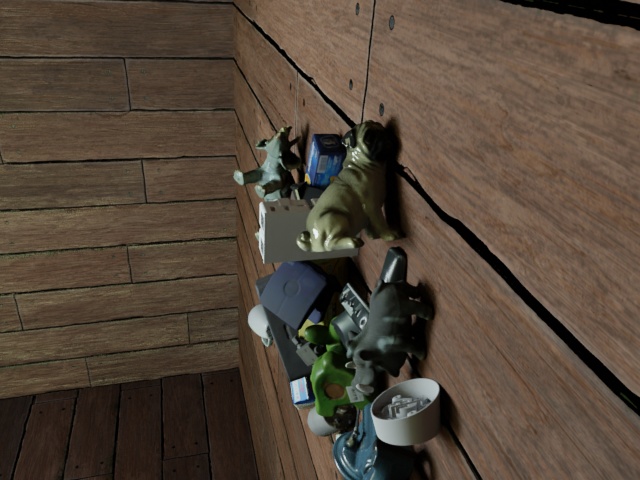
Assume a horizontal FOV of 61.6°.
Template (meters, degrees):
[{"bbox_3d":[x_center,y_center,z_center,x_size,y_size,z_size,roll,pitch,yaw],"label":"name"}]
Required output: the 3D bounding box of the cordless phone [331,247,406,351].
[{"bbox_3d":[0.089,0.088,0.899,0.147,0.089,0.184,-128,48,-66],"label":"cordless phone"}]

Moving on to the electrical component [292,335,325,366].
[{"bbox_3d":[-0.018,0.228,1.090,0.094,0.021,0.063,50,143,2],"label":"electrical component"}]

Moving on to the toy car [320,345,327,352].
[{"bbox_3d":[0.024,0.260,1.183,0.201,0.056,0.073,126,139,-79],"label":"toy car"}]

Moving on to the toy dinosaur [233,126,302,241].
[{"bbox_3d":[-0.107,-0.119,1.464,0.131,0.192,0.404,18,132,38],"label":"toy dinosaur"}]

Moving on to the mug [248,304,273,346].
[{"bbox_3d":[-0.145,0.240,1.468,0.107,0.081,0.109,-158,71,-65],"label":"mug"}]

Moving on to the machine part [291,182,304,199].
[{"bbox_3d":[-0.036,-0.058,1.344,0.179,0.056,0.179,177,90,-77],"label":"machine part"}]

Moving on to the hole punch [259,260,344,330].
[{"bbox_3d":[-0.042,0.100,1.034,0.142,0.092,0.115,32,113,30],"label":"hole punch"}]

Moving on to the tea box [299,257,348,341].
[{"bbox_3d":[0.007,0.118,1.115,0.068,0.098,0.169,5,101,34],"label":"tea box"}]

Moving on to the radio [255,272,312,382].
[{"bbox_3d":[-0.075,0.185,1.200,0.131,0.073,0.229,-139,31,-82],"label":"radio"}]

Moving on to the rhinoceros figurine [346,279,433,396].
[{"bbox_3d":[0.095,0.148,0.793,0.073,0.112,0.190,-121,38,-56],"label":"rhinoceros figurine"}]

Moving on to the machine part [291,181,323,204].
[{"bbox_3d":[-0.011,-0.078,1.117,0.139,0.039,0.084,14,122,53],"label":"machine part"}]

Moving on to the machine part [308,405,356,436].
[{"bbox_3d":[0.024,0.394,1.205,0.243,0.079,0.079,116,146,-61],"label":"machine part"}]

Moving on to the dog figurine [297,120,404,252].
[{"bbox_3d":[0.037,-0.084,0.846,0.121,0.172,0.190,-1,100,65],"label":"dog figurine"}]

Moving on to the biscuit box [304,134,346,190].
[{"bbox_3d":[0.004,-0.135,1.156,0.202,0.059,0.063,104,157,-50],"label":"biscuit box"}]

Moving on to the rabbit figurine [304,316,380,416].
[{"bbox_3d":[0.030,0.222,1.018,0.159,0.121,0.170,62,-163,-19],"label":"rabbit figurine"}]

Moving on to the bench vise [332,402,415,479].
[{"bbox_3d":[0.076,0.395,0.876,0.224,0.129,0.240,-104,33,-59],"label":"bench vise"}]
